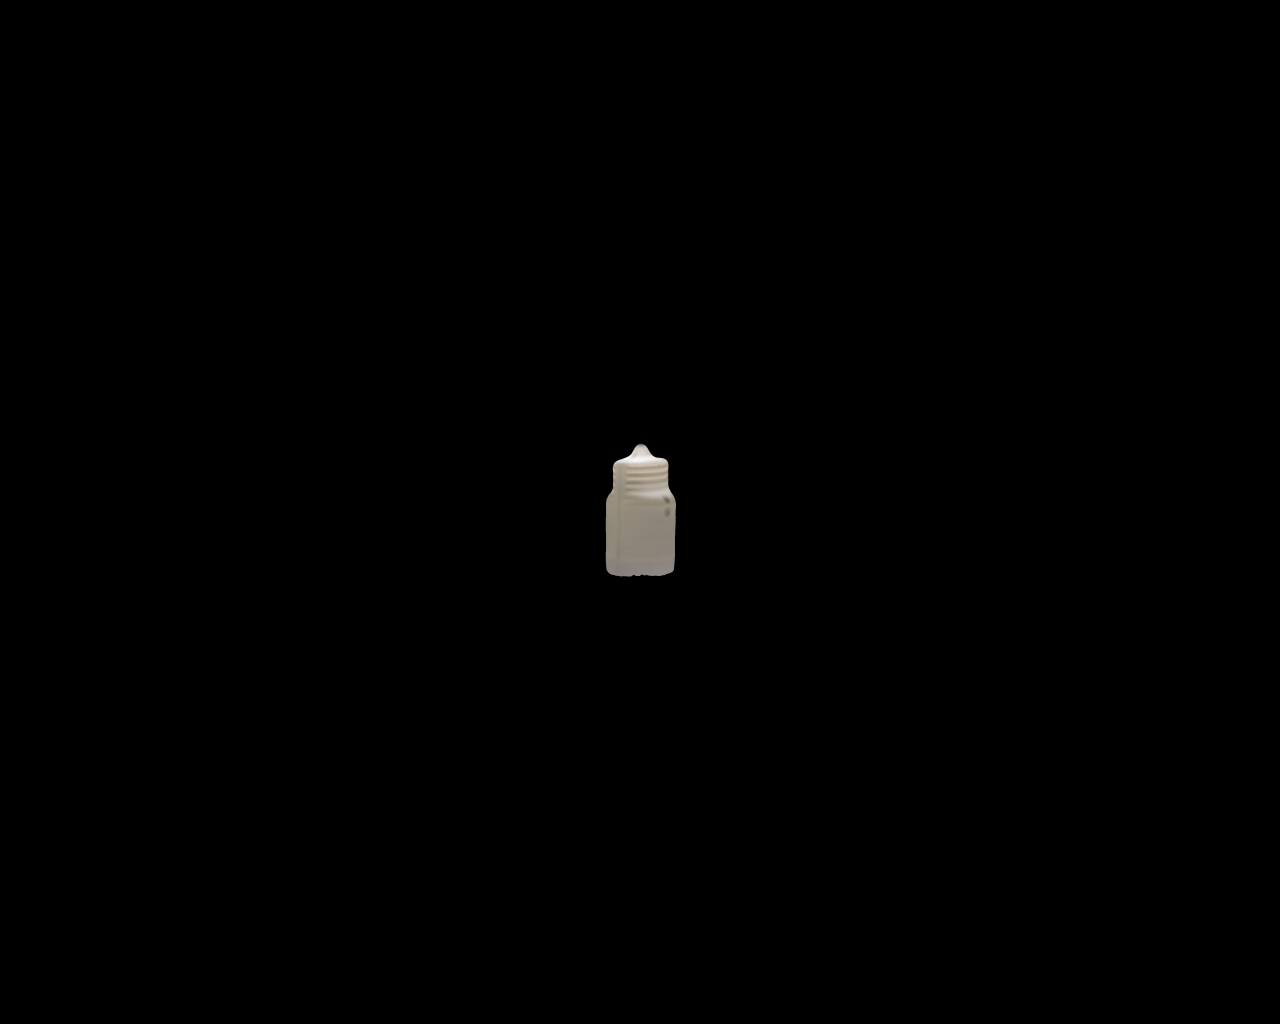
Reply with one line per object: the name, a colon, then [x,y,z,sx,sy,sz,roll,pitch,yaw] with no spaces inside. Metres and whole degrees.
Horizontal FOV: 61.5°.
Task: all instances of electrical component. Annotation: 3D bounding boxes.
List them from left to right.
electrical component: [0.001,-0.003,0.650,0.043,0.080,0.043,0,8,0]
